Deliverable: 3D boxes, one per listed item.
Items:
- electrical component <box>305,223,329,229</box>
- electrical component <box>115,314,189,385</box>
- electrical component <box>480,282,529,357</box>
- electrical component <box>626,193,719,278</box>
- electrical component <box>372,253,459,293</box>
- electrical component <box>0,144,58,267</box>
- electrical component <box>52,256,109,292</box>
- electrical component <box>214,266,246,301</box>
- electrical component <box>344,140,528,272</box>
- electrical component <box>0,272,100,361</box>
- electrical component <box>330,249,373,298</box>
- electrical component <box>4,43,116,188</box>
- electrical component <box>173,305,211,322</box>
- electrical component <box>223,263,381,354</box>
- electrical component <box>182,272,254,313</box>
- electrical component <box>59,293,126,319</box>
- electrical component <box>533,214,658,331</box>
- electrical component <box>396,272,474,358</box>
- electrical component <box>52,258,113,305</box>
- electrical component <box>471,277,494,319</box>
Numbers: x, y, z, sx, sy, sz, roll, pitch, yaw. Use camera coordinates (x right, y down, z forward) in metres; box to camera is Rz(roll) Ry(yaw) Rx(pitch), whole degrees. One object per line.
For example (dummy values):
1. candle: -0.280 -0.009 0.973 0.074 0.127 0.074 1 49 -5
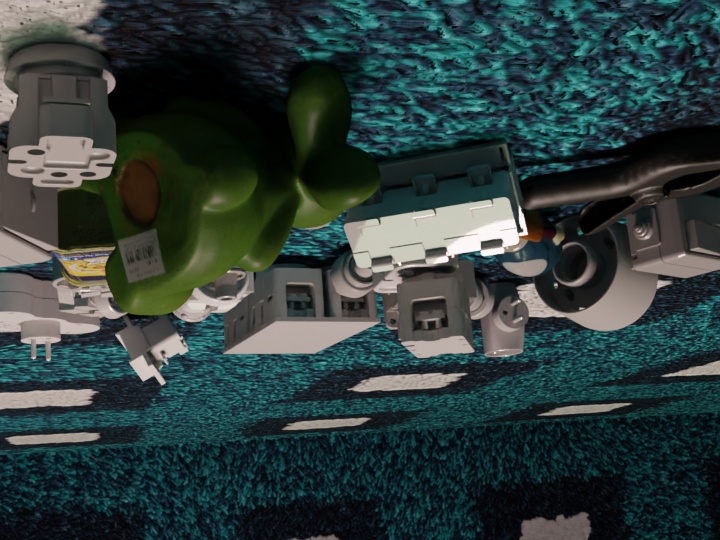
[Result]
1. electrical component: -0.035 -0.049 0.789 0.040 0.040 0.078 -5 166 1
2. electrical component: -0.229 0.081 1.194 0.064 0.081 0.042 -31 144 -7
3. electrical component: 0.162 0.051 1.191 0.043 0.077 0.079 -1 165 -17
4. electrical component: 0.271 -0.033 0.914 0.096 0.061 0.061 7 162 -40
5. electrical component: 0.043 -0.020 0.893 0.054 0.059 0.095 -1 166 -14
6. electrical component: -0.241 -0.043 0.700 0.061 0.061 0.096 -7 166 9
7. electrical component: -0.220 -0.012 0.865 0.055 0.047 0.055 -5 166 -1
8. electrical component: -0.113 -0.006 0.894 0.048 0.062 0.048 -4 166 -1
9. electrical component: 0.053 -0.042 0.775 0.121 0.063 0.078 -9 125 16
10. electrical component: -0.307 0.050 1.034 0.052 0.073 0.138 -12 165 28
11. electrical component: 0.000 0.000 0.997 0.043 0.043 0.062 1 165 -21
12. electrical component: -0.159 -0.083 0.571 0.058 0.057 0.078 0 166 -20
13. electrical component: -0.154 0.019 1.026 0.048 0.048 0.062 3 158 -29
14. electrical component: -0.066 0.041 1.100 0.105 0.060 0.186 2 166 -23
15. electrical component: -0.130 0.007 0.954 0.078 0.058 0.057 1 168 -21
16. electrical component: -0.243 0.022 1.003 0.055 0.048 0.066 -4 169 30
17. electrical component: 0.206 0.001 0.956 0.099 0.099 0.064 -17 156 42
18. electrical component: 0.062 0.036 0.879 0.050 0.055 0.089 -7 166 11
19. electrical component: -0.235 0.004 0.930 0.055 0.048 0.066 -9 168 -15
20. electrical component: 0.115 0.028 1.148 0.045 0.045 0.055 -11 165 26
